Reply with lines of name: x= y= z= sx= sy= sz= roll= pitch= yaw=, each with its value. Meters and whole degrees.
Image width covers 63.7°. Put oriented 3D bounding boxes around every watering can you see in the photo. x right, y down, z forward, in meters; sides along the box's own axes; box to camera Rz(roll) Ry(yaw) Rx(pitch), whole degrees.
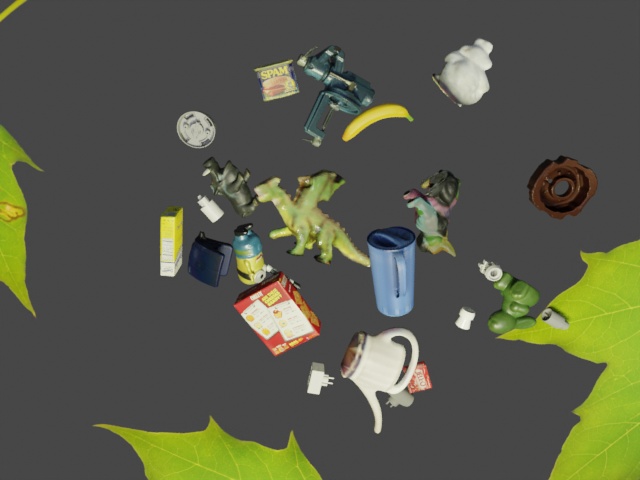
watering can: x=0.165 y=0.415 z=1.574 sx=0.224 sy=0.105 sz=0.346 roll=22 pitch=97 yaw=-8

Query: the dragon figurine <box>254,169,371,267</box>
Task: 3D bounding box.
dragon figurine: x=0.004 y=-0.072 z=1.426 sx=0.409 sy=0.123 sz=0.241 roll=13 pitch=102 yaw=-20

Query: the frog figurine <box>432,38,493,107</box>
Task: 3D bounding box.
frog figurine: x=0.378 y=-0.426 z=1.300 sx=0.138 sy=0.124 sz=0.157 roll=48 pitch=115 yaw=4
